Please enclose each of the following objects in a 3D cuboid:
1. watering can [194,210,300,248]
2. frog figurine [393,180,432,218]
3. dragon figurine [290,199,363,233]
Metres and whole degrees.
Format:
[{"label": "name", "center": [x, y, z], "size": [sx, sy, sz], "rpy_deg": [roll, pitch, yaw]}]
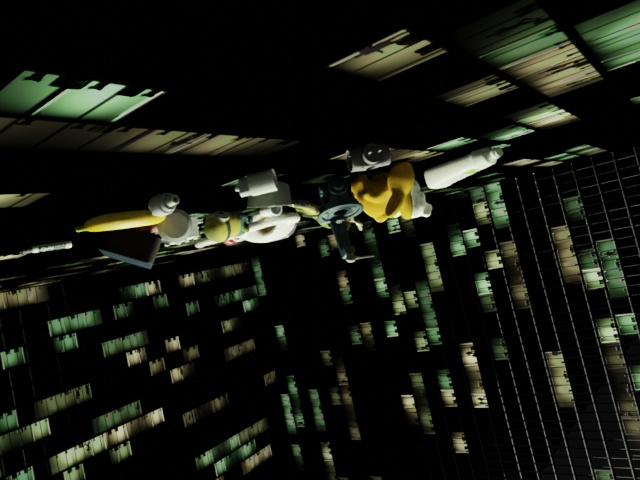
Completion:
[{"label": "watering can", "center": [-0.215, -0.036, 1.676], "size": [0.346, 0.225, 0.104], "rpy_deg": [-15, 87, 18]}, {"label": "frog figurine", "center": [0.257, -0.118, 1.543], "size": [0.161, 0.139, 0.120], "rpy_deg": [35, 155, 21]}, {"label": "dragon figurine", "center": [0.005, -0.089, 1.764], "size": [0.242, 0.409, 0.123], "rpy_deg": [-2, 78, 56]}]
